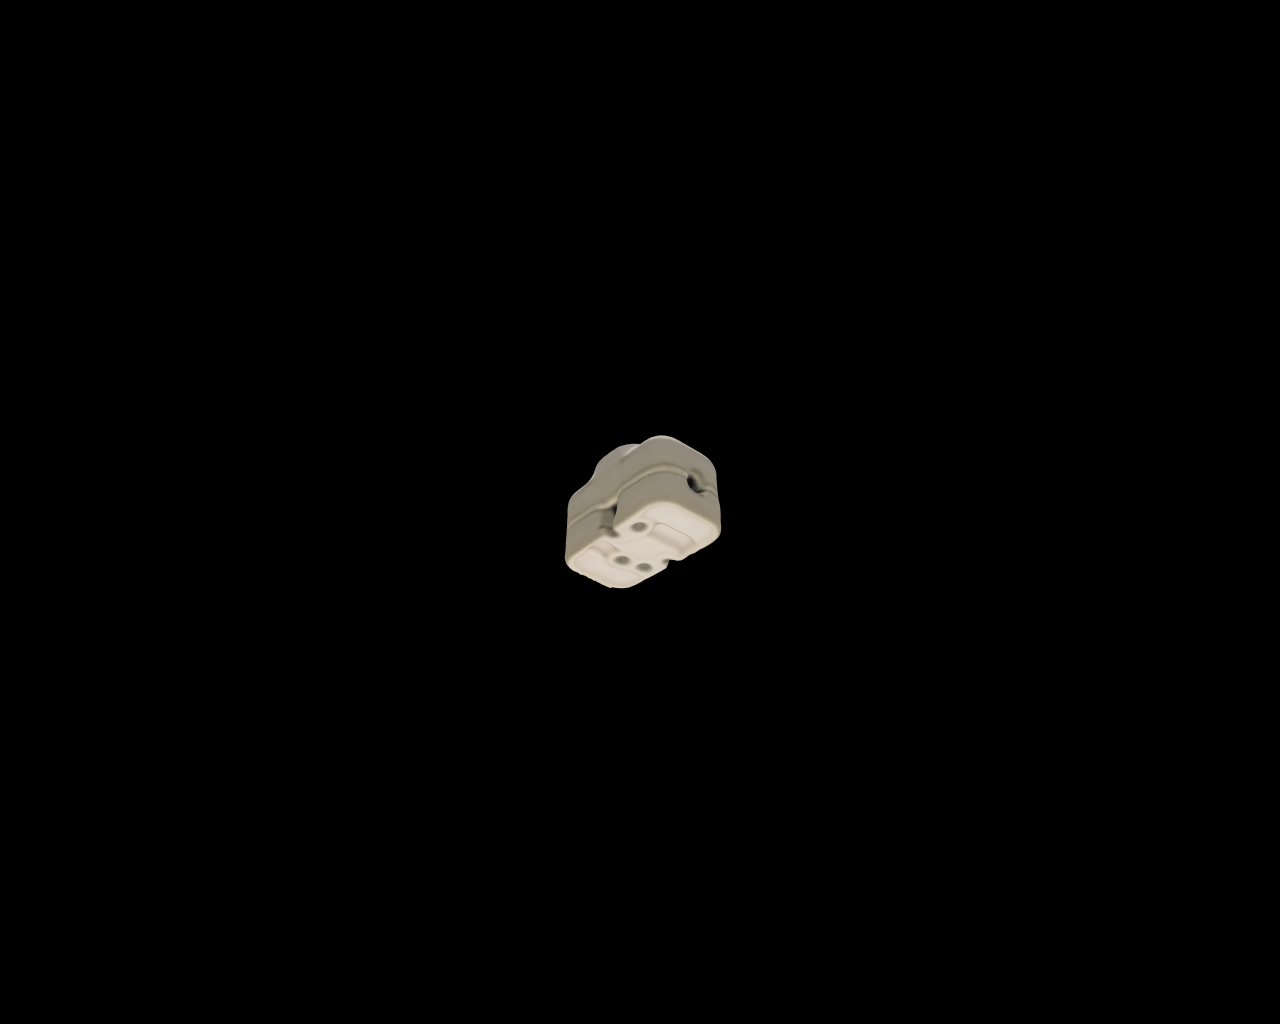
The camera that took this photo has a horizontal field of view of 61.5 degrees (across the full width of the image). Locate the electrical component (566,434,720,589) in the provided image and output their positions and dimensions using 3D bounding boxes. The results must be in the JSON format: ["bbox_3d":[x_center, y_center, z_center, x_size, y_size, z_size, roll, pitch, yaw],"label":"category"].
[{"bbox_3d":[0.001,-0.003,0.650,0.053,0.059,0.095,27,-44,-33],"label":"electrical component"}]
